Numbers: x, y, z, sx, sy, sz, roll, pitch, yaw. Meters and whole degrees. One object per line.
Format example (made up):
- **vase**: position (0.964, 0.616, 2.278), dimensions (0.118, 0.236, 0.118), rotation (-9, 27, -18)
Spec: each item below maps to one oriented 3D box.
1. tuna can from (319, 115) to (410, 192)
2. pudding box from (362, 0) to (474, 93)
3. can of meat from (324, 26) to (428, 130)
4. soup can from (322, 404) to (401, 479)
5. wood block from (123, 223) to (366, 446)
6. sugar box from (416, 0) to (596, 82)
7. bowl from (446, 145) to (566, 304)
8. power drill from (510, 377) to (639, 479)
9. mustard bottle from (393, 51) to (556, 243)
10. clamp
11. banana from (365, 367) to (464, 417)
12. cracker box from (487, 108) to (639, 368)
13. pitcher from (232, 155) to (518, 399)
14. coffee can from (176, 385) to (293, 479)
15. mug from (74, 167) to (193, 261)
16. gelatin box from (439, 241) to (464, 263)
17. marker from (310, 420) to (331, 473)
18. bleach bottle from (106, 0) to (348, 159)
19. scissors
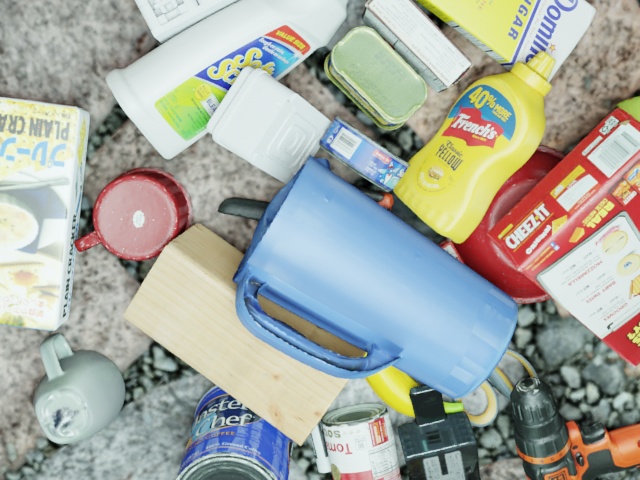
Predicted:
- **tuna can**: position (0.042, -0.082, 1.019), dimensions (0.086, 0.086, 0.034), rotation (34, 97, -4)
- **pudding box**: position (0.091, -0.191, 1.012), dimensions (0.113, 0.090, 0.039), rotation (43, 93, -4)
- **can of meat**: position (0.054, -0.154, 1.017), dimensions (0.102, 0.084, 0.057), rotation (44, 92, -4)
- **soup can**: position (0.043, 0.220, 1.054), dimensions (0.068, 0.068, 0.102), rotation (-11, 95, 0)
- **wood block**: position (-0.068, 0.085, 1.010), dimensions (0.206, 0.090, 0.090), rotation (35, 110, 3)
- **sugar box**: position (0.169, -0.232, 1.024), dimensions (0.176, 0.048, 0.093), rotation (33, 93, -8)
- **bowl**: position (0.206, -0.014, 1.046), dimensions (0.162, 0.055, 0.162), rotation (0, 94, -2)
- **power drill**: position (0.280, 0.179, 1.033), dimensions (0.187, 0.057, 0.184), rotation (-20, 125, 1)
- **mustard bottle**: position (0.156, -0.097, 1.010), dimensions (0.058, 0.096, 0.192), rotation (27, 105, -45)
- **clamp**: position (-0.007, 0.001, 1.043), dimensions (0.172, 0.039, 0.120), rotation (-12, 103, 15)
- **banana**: position (0.064, 0.104, 1.063), dimensions (0.069, 0.037, 0.198), rotation (-32, 94, -14)
- **cracker box**: position (0.281, 0.002, 0.983), dimensions (0.164, 0.072, 0.213), rotation (-46, 128, 11)
- **pitcher**: position (0.048, 0.048, 0.958), dimensions (0.243, 0.145, 0.149), rotation (32, 101, -5)
- **coffee can**: position (-0.078, 0.208, 1.004), dimensions (0.103, 0.140, 0.103), rotation (1, 111, 3)
- **mug**: position (-0.182, -0.019, 1.025), dimensions (0.117, 0.081, 0.093), rotation (-23, 95, 1)
- **gelatin box**: position (0.117, 0.056, 1.046), dimensions (0.073, 0.030, 0.089), rotation (-32, 91, -9)
- **marker**: position (-0.006, 0.174, 1.074), dimensions (0.020, 0.020, 0.121), rotation (-13, 95, 0)
- **bleach bottle**: position (-0.071, -0.185, 1.008), dimensions (0.251, 0.102, 0.068), rotation (-35, 52, 1)
- **scissors**: position (0.132, 0.107, 1.074), dimensions (0.201, 0.016, 0.096), rotation (40, 93, -3)
